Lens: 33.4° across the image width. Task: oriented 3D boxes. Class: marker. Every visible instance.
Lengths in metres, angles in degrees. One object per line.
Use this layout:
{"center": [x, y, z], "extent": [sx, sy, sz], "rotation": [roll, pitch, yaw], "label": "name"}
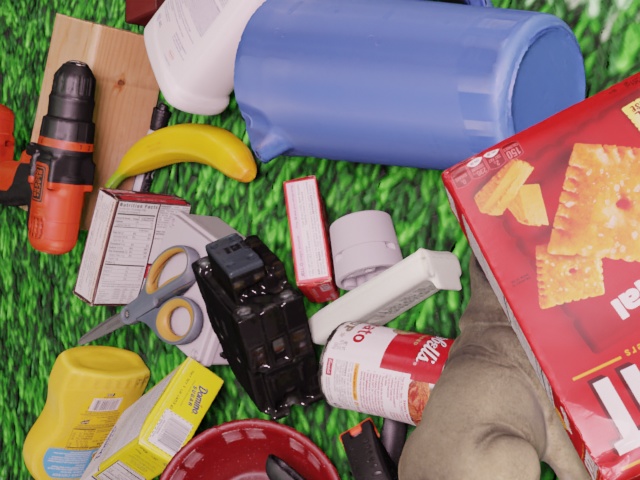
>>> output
{"center": [-0.175, -0.081, 1.093], "extent": [0.020, 0.020, 0.121], "rotation": [30, 108, 44], "label": "marker"}

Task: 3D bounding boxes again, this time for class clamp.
{"center": [0.069, 0.219, 0.735], "extent": [0.036, 0.164, 0.210], "rotation": [-30, 47, 3], "label": "clamp"}
{"center": [0.024, 0.223, 0.818], "extent": [0.120, 0.039, 0.171], "rotation": [-18, 71, 23], "label": "clamp"}

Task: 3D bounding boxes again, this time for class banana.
{"center": [-0.126, -0.080, 1.021], "extent": [0.198, 0.037, 0.069], "rotation": [-3, 70, 41], "label": "banana"}

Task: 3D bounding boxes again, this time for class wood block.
{"center": [-0.236, -0.119, 1.109], "extent": [0.090, 0.090, 0.206], "rotation": [23, 103, 44], "label": "wood block"}

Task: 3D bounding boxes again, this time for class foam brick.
{"center": [-0.142, -0.233, 1.029], "extent": [0.051, 0.078, 0.053], "rotation": [-9, 80, 48], "label": "foam brick"}

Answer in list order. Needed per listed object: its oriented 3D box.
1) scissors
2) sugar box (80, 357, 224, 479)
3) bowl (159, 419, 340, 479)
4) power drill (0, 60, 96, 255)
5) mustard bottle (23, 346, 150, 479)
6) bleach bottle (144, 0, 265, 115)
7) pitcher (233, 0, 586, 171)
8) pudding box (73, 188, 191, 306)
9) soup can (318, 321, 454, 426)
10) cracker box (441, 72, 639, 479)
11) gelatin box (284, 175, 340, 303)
{"center": [-0.165, 0.081, 0.983], "extent": [0.202, 0.016, 0.096], "rotation": [-44, 56, 35], "label": "scissors"}
{"center": [-0.157, 0.178, 0.974], "extent": [0.176, 0.048, 0.093], "rotation": [-44, 13, 53], "label": "sugar box"}
{"center": [-0.056, 0.232, 0.876], "extent": [0.162, 0.055, 0.162], "rotation": [-2, 69, 5], "label": "bowl"}
{"center": [-0.289, -0.091, 1.053], "extent": [0.188, 0.057, 0.184], "rotation": [17, 98, 45], "label": "power drill"}
{"center": [-0.248, 0.199, 1.087], "extent": [0.058, 0.096, 0.192], "rotation": [44, 117, 40], "label": "mustard bottle"}
{"center": [-0.049, -0.216, 0.858], "extent": [0.251, 0.067, 0.102], "rotation": [-43, 58, 37], "label": "bleach bottle"}
{"center": [0.067, -0.122, 0.773], "extent": [0.243, 0.144, 0.149], "rotation": [13, 108, 43], "label": "pitcher"}
{"center": [-0.182, 0.008, 1.040], "extent": [0.039, 0.089, 0.113], "rotation": [27, 106, 44], "label": "pudding box"}
{"center": [0.058, 0.099, 0.776], "extent": [0.102, 0.068, 0.068], "rotation": [8, 92, 33], "label": "soup can"}
{"center": [0.187, 0.019, 0.609], "extent": [0.164, 0.072, 0.214], "rotation": [-26, 62, 5], "label": "cracker box"}
{"center": [-0.006, 0.001, 0.867], "extent": [0.030, 0.073, 0.089], "rotation": [-10, 75, 4], "label": "gelatin box"}
